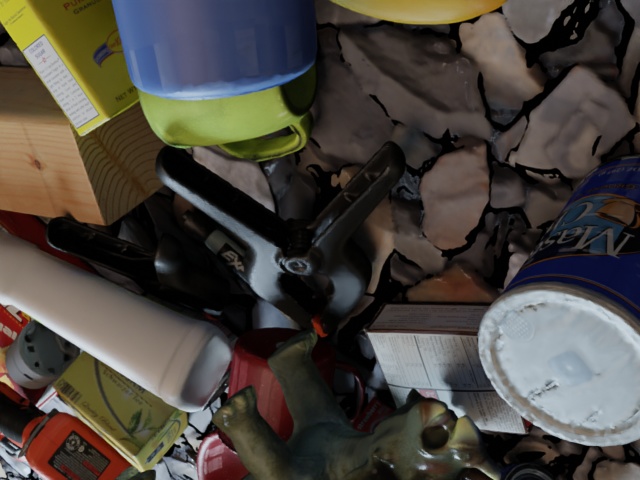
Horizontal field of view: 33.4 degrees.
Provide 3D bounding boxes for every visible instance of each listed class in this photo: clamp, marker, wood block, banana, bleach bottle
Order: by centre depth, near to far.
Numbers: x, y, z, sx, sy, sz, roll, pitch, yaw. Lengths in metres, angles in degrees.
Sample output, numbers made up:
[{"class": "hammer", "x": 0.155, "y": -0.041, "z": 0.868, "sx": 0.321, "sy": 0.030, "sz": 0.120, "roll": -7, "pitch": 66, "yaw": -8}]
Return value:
[{"class": "banana", "x": 0.015, "y": -0.171, "z": 0.628, "sx": 0.198, "sy": 0.037, "sz": 0.070, "roll": 35, "pitch": 138, "yaw": 11}, {"class": "clamp", "x": -0.005, "y": 0.001, "z": 0.752, "sx": 0.165, "sy": 0.036, "sz": 0.210, "roll": -3, "pitch": 142, "yaw": 17}, {"class": "clamp", "x": -0.115, "y": 0.025, "z": 0.823, "sx": 0.120, "sy": 0.039, "sz": 0.171, "roll": 12, "pitch": 169, "yaw": 40}, {"class": "bleach bottle", "x": -0.195, "y": 0.050, "z": 0.844, "sx": 0.251, "sy": 0.068, "sz": 0.102, "roll": 26, "pitch": 168, "yaw": 13}, {"class": "marker", "x": -0.063, "y": 0.018, "z": 0.854, "sx": 0.121, "sy": 0.020, "sz": 0.020, "roll": 41, "pitch": 138, "yaw": 5}, {"class": "wood block", "x": -0.228, "y": -0.080, "z": 0.854, "sx": 0.206, "sy": 0.090, "sz": 0.091, "roll": 9, "pitch": 126, "yaw": 34}]

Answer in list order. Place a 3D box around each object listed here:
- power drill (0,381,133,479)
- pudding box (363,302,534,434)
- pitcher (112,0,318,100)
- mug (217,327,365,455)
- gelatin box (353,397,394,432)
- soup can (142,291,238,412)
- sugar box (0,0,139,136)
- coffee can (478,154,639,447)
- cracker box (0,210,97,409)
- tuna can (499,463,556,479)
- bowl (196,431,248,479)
[{"class": "power drill", "x": -0.249, "y": 0.193, "z": 0.989, "sx": 0.188, "sy": 0.057, "sz": 0.184, "roll": 9, "pitch": 149, "yaw": 50}, {"class": "pudding box", "x": 0.097, "y": 0.091, "z": 0.772, "sx": 0.114, "sy": 0.039, "sz": 0.090, "roll": -2, "pitch": 120, "yaw": 37}, {"class": "pitcher", "x": -0.055, "y": -0.205, "z": 0.564, "sx": 0.149, "sy": 0.144, "sz": 0.243, "roll": 11, "pitch": 118, "yaw": 37}, {"class": "mug", "x": -0.020, "y": 0.121, "z": 0.851, "sx": 0.117, "sy": 0.093, "sz": 0.081, "roll": 4, "pitch": 107, "yaw": -12}, {"class": "gelatin box", "x": 0.049, "y": 0.177, "z": 0.838, "sx": 0.073, "sy": 0.089, "sz": 0.030, "roll": 29, "pitch": 138, "yaw": 17}, {"class": "soup can", "x": -0.116, "y": 0.088, "z": 0.915, "sx": 0.102, "sy": 0.068, "sz": 0.069, "roll": 41, "pitch": 138, "yaw": 6}, {"class": "sugar box", "x": -0.177, "y": -0.171, "z": 0.739, "sx": 0.048, "sy": 0.093, "sz": 0.176, "roll": -18, "pitch": 111, "yaw": 44}, {"class": "coffee can", "x": 0.164, "y": 0.030, "z": 0.594, "sx": 0.103, "sy": 0.140, "sz": 0.103, "roll": 21, "pitch": 133, "yaw": 24}, {"class": "cracker box", "x": -0.306, "y": 0.069, "z": 1.047, "sx": 0.164, "sy": 0.072, "sz": 0.214, "roll": 42, "pitch": 138, "yaw": 2}, {"class": "tuna can", "x": 0.149, "y": 0.209, "z": 0.789, "sx": 0.034, "sy": 0.086, "sz": 0.086, "roll": -29, "pitch": 102, "yaw": 45}, {"class": "bowl", "x": -0.040, "y": 0.233, "z": 0.965, "sx": 0.162, "sy": 0.055, "sz": 0.162, "roll": 26, "pitch": 128, "yaw": 37}]
